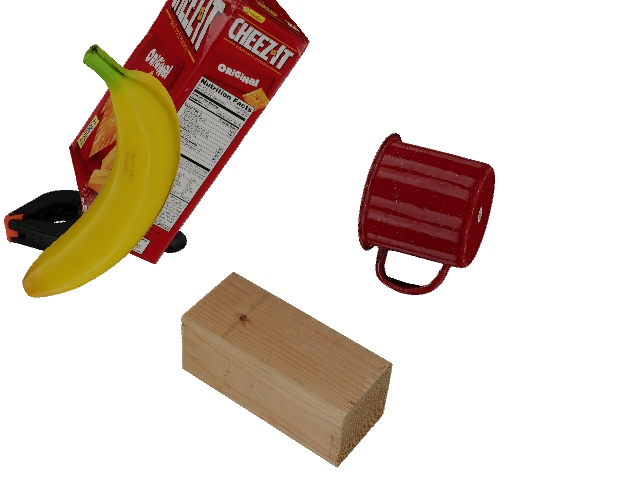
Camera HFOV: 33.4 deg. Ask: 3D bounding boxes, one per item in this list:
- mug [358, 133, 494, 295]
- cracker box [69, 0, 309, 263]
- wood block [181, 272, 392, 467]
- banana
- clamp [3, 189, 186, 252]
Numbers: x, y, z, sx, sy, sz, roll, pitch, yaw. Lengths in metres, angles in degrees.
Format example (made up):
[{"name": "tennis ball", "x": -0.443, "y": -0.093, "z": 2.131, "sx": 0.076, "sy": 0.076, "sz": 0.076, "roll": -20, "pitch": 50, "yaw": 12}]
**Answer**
[{"name": "mug", "x": 0.079, "y": -0.016, "z": 0.809, "sx": 0.082, "sy": 0.117, "sz": 0.093, "roll": 16, "pitch": -3, "yaw": 18}, {"name": "cracker box", "x": -0.115, "y": -0.113, "z": 0.853, "sx": 0.072, "sy": 0.214, "sz": 0.164, "roll": 28, "pitch": 17, "yaw": -29}, {"name": "wood block", "x": -0.038, "y": 0.132, "z": 1.118, "sx": 0.206, "sy": 0.090, "sz": 0.090, "roll": 29, "pitch": 48, "yaw": 23}, {"name": "banana", "x": -0.127, "y": -0.031, "z": 0.642, "sx": 0.069, "sy": 0.198, "sz": 0.037, "roll": 19, "pitch": 38, "yaw": -10}, {"name": "clamp", "x": -0.219, "y": -0.029, "z": 1.046, "sx": 0.171, "sy": 0.039, "sz": 0.120, "roll": 0, "pitch": 34, "yaw": -9}]
